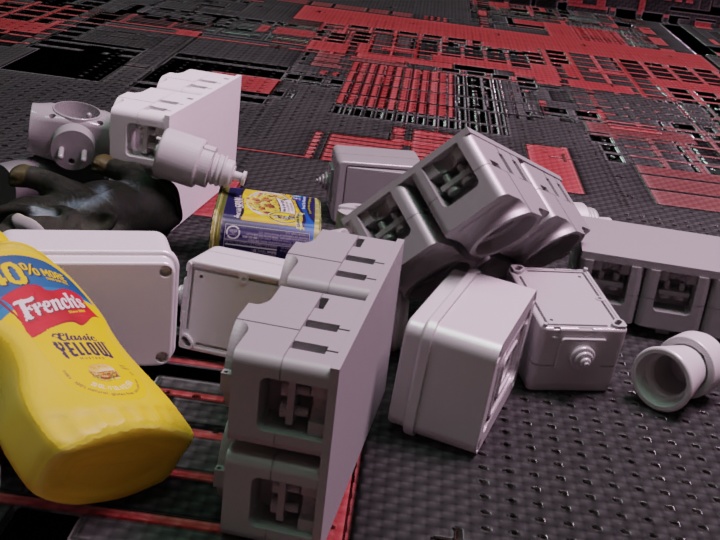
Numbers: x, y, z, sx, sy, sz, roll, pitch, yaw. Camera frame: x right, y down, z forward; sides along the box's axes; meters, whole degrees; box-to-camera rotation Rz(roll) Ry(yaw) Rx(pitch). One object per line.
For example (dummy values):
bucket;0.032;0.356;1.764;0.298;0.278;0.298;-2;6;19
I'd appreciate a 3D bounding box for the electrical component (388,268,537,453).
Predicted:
electrical component;0.066;0.053;0.675;0.057;0.078;0.113;17;24;16

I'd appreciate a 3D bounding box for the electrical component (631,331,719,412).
electrical component;0.217;0.067;0.728;0.045;0.045;0.055;25;28;38

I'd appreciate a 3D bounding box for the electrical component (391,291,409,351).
electrical component;0.005;0.033;0.751;0.055;0.045;0.045;7;22;-1

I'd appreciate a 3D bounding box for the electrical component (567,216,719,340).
electrical component;0.244;0.010;0.856;0.150;0.061;0.089;9;22;5

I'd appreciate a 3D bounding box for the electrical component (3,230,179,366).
electrical component;-0.176;0.019;0.687;0.113;0.078;0.057;0;20;-17

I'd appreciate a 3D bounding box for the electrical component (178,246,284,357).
electrical component;-0.078;0.022;0.725;0.096;0.061;0.061;11;15;10

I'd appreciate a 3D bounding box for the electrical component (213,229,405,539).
electrical component;-0.026;0.057;0.600;0.060;0.105;0.186;10;22;8

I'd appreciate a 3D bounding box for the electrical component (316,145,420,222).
electrical component;0.008;-0.077;1.002;0.096;0.061;0.061;3;22;-9

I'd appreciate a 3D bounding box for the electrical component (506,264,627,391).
electrical component;0.139;0.046;0.745;0.062;0.061;0.096;2;30;-12

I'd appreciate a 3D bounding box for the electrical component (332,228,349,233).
electrical component;0.000;0.000;0.810;0.057;0.058;0.078;11;2;17

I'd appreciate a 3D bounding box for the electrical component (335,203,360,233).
electrical component;-0.005;-0.028;0.898;0.040;0.046;0.040;6;22;-2

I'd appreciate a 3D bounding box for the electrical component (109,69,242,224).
electrical component;-0.169;-0.113;0.980;0.060;0.105;0.186;11;22;9

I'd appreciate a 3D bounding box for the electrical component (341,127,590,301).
electrical component;0.085;-0.028;0.768;0.186;0.105;0.060;11;48;-61

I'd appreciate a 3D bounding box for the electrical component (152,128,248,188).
electrical component;-0.129;-0.085;0.857;0.078;0.040;0.040;18;22;-3

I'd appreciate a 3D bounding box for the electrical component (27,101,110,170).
electrical component;-0.248;-0.112;0.932;0.077;0.044;0.079;7;27;-16

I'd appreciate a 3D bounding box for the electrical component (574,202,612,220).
electrical component;0.203;-0.041;0.997;0.062;0.043;0.043;2;22;-16

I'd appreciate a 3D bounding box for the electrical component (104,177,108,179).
electrical component;-0.241;-0.115;1.046;0.043;0.043;0.062;11;21;9
